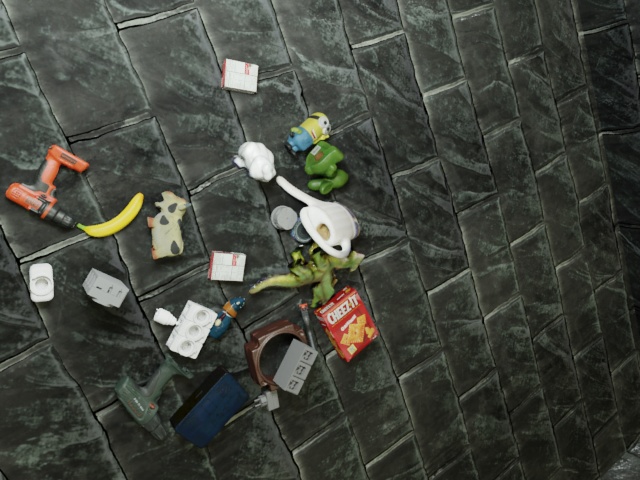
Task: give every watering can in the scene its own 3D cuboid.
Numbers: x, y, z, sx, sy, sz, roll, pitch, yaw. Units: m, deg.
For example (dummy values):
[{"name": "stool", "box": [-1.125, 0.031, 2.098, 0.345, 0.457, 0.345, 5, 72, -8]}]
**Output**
[{"name": "watering can", "box": [0.005, -0.088, 1.742, 0.226, 0.102, 0.351, -13, 64, -54]}]

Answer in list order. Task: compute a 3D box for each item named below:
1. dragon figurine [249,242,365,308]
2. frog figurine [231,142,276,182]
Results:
[{"name": "dragon figurine", "box": [-0.027, 0.138, 1.775, 0.413, 0.123, 0.238, -33, 118, -13]}, {"name": "frog figurine", "box": [-0.188, -0.246, 1.613, 0.124, 0.160, 0.135, -41, 113, -20]}]
